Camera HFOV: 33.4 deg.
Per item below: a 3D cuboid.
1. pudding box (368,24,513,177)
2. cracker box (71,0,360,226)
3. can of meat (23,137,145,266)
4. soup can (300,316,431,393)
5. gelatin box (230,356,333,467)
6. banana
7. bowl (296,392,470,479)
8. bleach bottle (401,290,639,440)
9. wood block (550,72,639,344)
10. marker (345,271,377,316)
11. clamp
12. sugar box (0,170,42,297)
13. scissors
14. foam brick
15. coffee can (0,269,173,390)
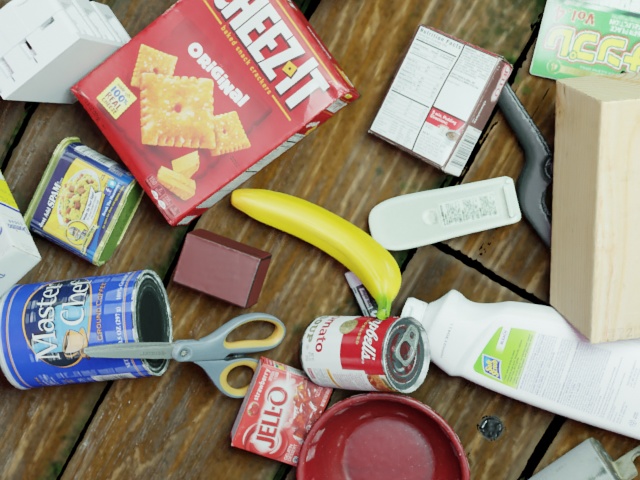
[{"bbox_3d":[0.108,-0.127,0.964,0.090,0.039,0.113,31,98,29],"label":"pudding box"},{"bbox_3d":[-0.098,-0.139,0.997,0.214,0.072,0.164,-36,88,11],"label":"cracker box"},{"bbox_3d":[-0.227,-0.036,1.038,0.084,0.057,0.102,28,100,5],"label":"can of meat"},{"bbox_3d":[0.040,0.103,0.974,0.102,0.068,0.068,-3,95,42],"label":"soup can"},{"bbox_3d":[-0.038,0.166,1.023,0.073,0.030,0.089,20,99,-10],"label":"gelatin box"},{"bbox_3d":[0.007,0.000,0.990,0.198,0.069,0.037,35,117,24],"label":"banana"},{"bbox_3d":[0.062,0.217,1.006,0.162,0.055,0.162,1,95,10],"label":"bowl"},{"bbox_3d":[0.197,0.098,0.968,0.251,0.068,0.102,18,101,11],"label":"bleach bottle"},{"bbox_3d":[0.253,-0.029,0.895,0.090,0.091,0.206,-7,111,-9],"label":"wood block"},{"bbox_3d":[0.056,0.083,1.014,0.020,0.020,0.121,-24,90,11],"label":"marker"},{"bbox_3d":[0.208,-0.073,0.963,0.120,0.039,0.171,11,100,24],"label":"clamp"},{"bbox_3d":[-0.341,-0.021,1.027,0.093,0.048,0.176,-41,55,11],"label":"sugar box"},{"bbox_3d":[-0.122,0.118,0.993,0.201,0.016,0.096,-13,117,-29],"label":"scissors"},{"bbox_3d":[-0.093,0.027,1.020,0.078,0.053,0.051,20,98,8],"label":"foam brick"},{"bbox_3d":[-0.225,0.086,1.024,0.140,0.102,0.103,-7,94,11],"label":"coffee can"}]
